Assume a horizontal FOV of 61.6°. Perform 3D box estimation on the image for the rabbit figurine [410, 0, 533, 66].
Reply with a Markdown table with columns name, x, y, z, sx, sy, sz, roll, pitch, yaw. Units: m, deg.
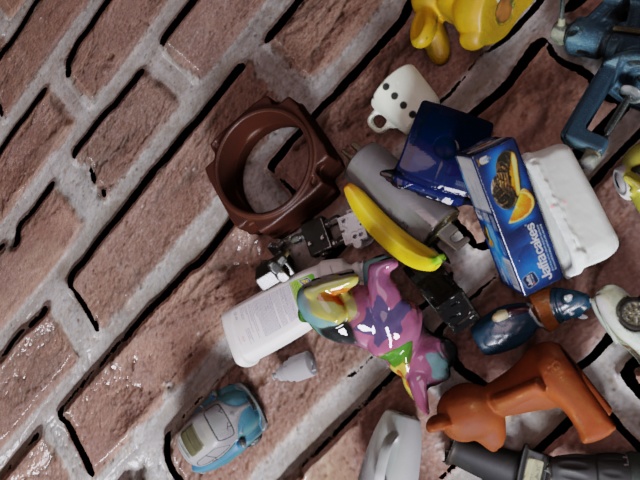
| name | x | y | z | sx | sy | sz | roll | pitch | yaw |
| --- | --- | --- | --- | --- | --- | --- | --- | --- | --- |
| rabbit figurine | 0.203 | -0.348 | 0.806 | 0.173 | 0.122 | 0.162 | 39 | 108 | 38 |

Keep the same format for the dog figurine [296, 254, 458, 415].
| name | x | y | z | sx | sy | sz | roll | pitch | yaw |
| --- | --- | --- | --- | --- | --- | --- | --- | --- | --- |
| dog figurine | 0.083 | 0.138 | 0.748 | 0.192 | 0.108 | 0.219 | -20 | 89 | -5 |

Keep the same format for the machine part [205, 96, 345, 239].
| name | x | y | z | sx | sy | sz | roll | pitch | yaw |
| --- | --- | --- | --- | --- | --- | --- | --- | --- | --- |
| machine part | -0.078 | -0.120 | 0.894 | 0.201 | 0.087 | 0.201 | -36 | 69 | 14 |

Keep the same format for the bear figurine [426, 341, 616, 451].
| name | x | y | z | sx | sy | sz | roll | pitch | yaw |
| --- | --- | --- | --- | --- | --- | --- | --- | --- | --- |
| bear figurine | 0.245 | 0.218 | 0.680 | 0.196 | 0.120 | 0.132 | -39 | 71 | 15 |

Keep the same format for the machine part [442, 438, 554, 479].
| name | x | y | z | sx | sy | sz | roll | pitch | yaw |
| --- | --- | --- | --- | --- | --- | --- | --- | --- | --- |
| machine part | 0.236 | 0.300 | 0.716 | 0.139 | 0.039 | 0.084 | 8 | 94 | 23 |

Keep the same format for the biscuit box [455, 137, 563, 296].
| name | x | y | z | sx | sy | sz | roll | pitch | yaw |
| --- | --- | --- | --- | --- | --- | --- | --- | --- | --- |
| biscuit box | 0.245 | -0.030 | 0.696 | 0.063 | 0.059 | 0.202 | -26 | 104 | -2 |

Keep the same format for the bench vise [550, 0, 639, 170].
| name | x | y | z | sx | sy | sz | roll | pitch | yaw |
| --- | --- | --- | --- | --- | --- | --- | --- | --- | --- |
| bench vise | 0.375 | -0.203 | 0.684 | 0.224 | 0.128 | 0.240 | 30 | 86 | 22 |

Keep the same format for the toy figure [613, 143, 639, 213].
| name | x | y | z | sx | sy | sz | roll | pitch | yaw |
| --- | --- | --- | --- | --- | --- | --- | --- | --- | --- |
| toy figure | 0.439 | -0.042 | 0.655 | 0.089 | 0.082 | 0.180 | -31 | 66 | 5 |

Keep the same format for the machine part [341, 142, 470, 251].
| name | x | y | z | sx | sy | sz | roll | pitch | yaw |
| --- | --- | --- | --- | --- | --- | --- | --- | --- | --- |
| machine part | 0.120 | -0.068 | 0.802 | 0.079 | 0.079 | 0.243 | -49 | 67 | 10 |

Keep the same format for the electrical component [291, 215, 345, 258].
| name | x | y | z | sx | sy | sz | roll | pitch | yaw |
| --- | --- | --- | --- | --- | --- | --- | --- | --- | --- |
| electrical component | -0.002 | -0.003 | 0.877 | 0.094 | 0.021 | 0.063 | -24 | 74 | 19 |

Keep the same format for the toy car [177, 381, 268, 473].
| name | x | y | z | sx | sy | sz | roll | pitch | yaw |
| --- | --- | --- | --- | --- | --- | --- | --- | --- | --- |
| toy car | -0.174 | 0.306 | 0.863 | 0.161 | 0.103 | 0.109 | -40 | 68 | 12 |

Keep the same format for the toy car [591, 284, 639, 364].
| name | x | y | z | sx | sy | sz | roll | pitch | yaw |
| --- | --- | --- | --- | --- | --- | --- | --- | --- | --- |
| toy car | 0.402 | 0.144 | 0.645 | 0.056 | 0.073 | 0.202 | -33 | 70 | 13 |

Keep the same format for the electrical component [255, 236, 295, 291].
| name | x | y | z | sx | sy | sz | roll | pitch | yaw |
| --- | --- | --- | --- | --- | --- | --- | --- | --- | --- |
| electrical component | -0.072 | 0.037 | 0.864 | 0.078 | 0.102 | 0.045 | -26 | 111 | 11 |

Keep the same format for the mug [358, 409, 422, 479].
| name | x | y | z | sx | sy | sz | roll | pitch | yaw |
| --- | --- | --- | --- | --- | --- | --- | --- | --- | --- |
| mug | 0.099 | 0.291 | 0.745 | 0.081 | 0.109 | 0.107 | 7 | 72 | 29 |

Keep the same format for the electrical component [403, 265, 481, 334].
| name | x | y | z | sx | sy | sz | roll | pitch | yaw |
| --- | --- | --- | --- | --- | --- | --- | --- | --- | --- |
| electrical component | 0.167 | 0.069 | 0.758 | 0.048 | 0.074 | 0.119 | -37 | 34 | 5 |

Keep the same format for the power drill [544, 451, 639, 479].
| name | x | y | z | sx | sy | sz | roll | pitch | yaw |
| --- | --- | --- | --- | --- | --- | --- | --- | --- | --- |
| power drill | 0.398 | 0.352 | 0.618 | 0.232 | 0.086 | 0.207 | -10 | 71 | 19 |

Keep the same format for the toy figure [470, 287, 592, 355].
| name | x | y | z | sx | sy | sz | roll | pitch | yaw |
| --- | --- | --- | --- | --- | --- | --- | --- | --- | --- |
| toy figure | 0.278 | 0.102 | 0.713 | 0.154 | 0.064 | 0.058 | -30 | 62 | 18 |

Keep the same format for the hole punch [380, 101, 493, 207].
| name | x | y | z | sx | sy | sz | roll | pitch | yaw |
| --- | --- | --- | --- | --- | --- | --- | --- | --- | --- |
| hole punch | 0.169 | -0.119 | 0.746 | 0.142 | 0.092 | 0.116 | 21 | 58 | 3 |
